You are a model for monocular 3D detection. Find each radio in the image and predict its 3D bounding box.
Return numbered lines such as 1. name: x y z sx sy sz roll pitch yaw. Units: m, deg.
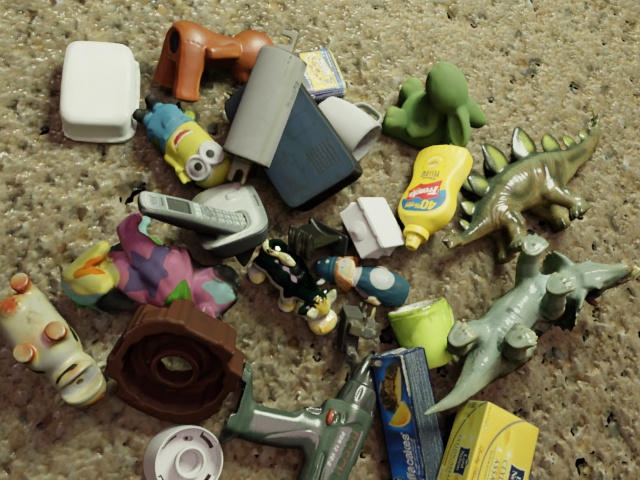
1. radio: -0.046 -0.165 0.878 0.131 0.073 0.229 -36 79 10

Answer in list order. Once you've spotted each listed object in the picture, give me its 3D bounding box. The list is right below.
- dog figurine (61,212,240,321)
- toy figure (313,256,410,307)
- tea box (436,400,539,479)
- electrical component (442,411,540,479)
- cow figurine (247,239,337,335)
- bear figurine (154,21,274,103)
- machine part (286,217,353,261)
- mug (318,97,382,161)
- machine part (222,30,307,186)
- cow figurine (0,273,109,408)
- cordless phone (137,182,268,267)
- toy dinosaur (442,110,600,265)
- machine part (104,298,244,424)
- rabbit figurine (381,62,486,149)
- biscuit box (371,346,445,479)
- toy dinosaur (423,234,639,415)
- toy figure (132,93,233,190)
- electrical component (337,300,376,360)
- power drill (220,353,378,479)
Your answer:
1. dog figurine: -0.225 0.075 0.764 0.191 0.108 0.219 -44 92 -13
2. toy figure: 0.065 0.060 0.860 0.154 0.057 0.064 21 30 -3
3. tea box: 0.222 0.315 0.728 0.098 0.068 0.169 28 67 -14
4. electrical component: 0.248 0.319 0.808 0.115 0.058 0.134 -15 75 -19
5. cow figurine: -0.031 0.068 0.813 0.167 0.098 0.068 43 62 5
6. bear figurine: -0.166 -0.301 0.917 0.196 0.131 0.120 -4 32 -43
7. machine part: -0.002 -0.003 0.829 0.084 0.139 0.039 37 112 19
8. mug: 0.049 -0.205 0.935 0.107 0.080 0.109 41 72 13
9. machine part: -0.082 -0.198 0.810 0.079 0.079 0.243 22 91 -4
10. cow figurine: -0.357 0.147 0.716 0.195 0.127 0.085 41 67 19
11. cordless phone: -0.175 -0.044 0.770 0.184 0.088 0.147 17 27 -33
12. toy dinosaur: 0.381 -0.104 0.960 0.471 0.105 0.198 -27 75 -24
13. machine part: -0.190 0.163 0.716 0.179 0.179 0.056 14 25 -7
14. rabbit figurine: 0.200 -0.223 0.923 0.159 0.170 0.121 41 69 4
15. biscuit box: 0.130 0.260 0.773 0.063 0.059 0.202 -3 81 -47
16. toy dinosaur: 0.301 0.137 0.831 0.405 0.192 0.131 -40 50 -9
17. toy figure: -0.213 -0.156 0.860 0.180 0.089 0.082 41 110 13
18. electrical component: 0.055 0.131 0.814 0.045 0.102 0.078 6 95 -6
19. power drill: -0.026 0.244 0.771 0.207 0.086 0.232 23 67 -11
